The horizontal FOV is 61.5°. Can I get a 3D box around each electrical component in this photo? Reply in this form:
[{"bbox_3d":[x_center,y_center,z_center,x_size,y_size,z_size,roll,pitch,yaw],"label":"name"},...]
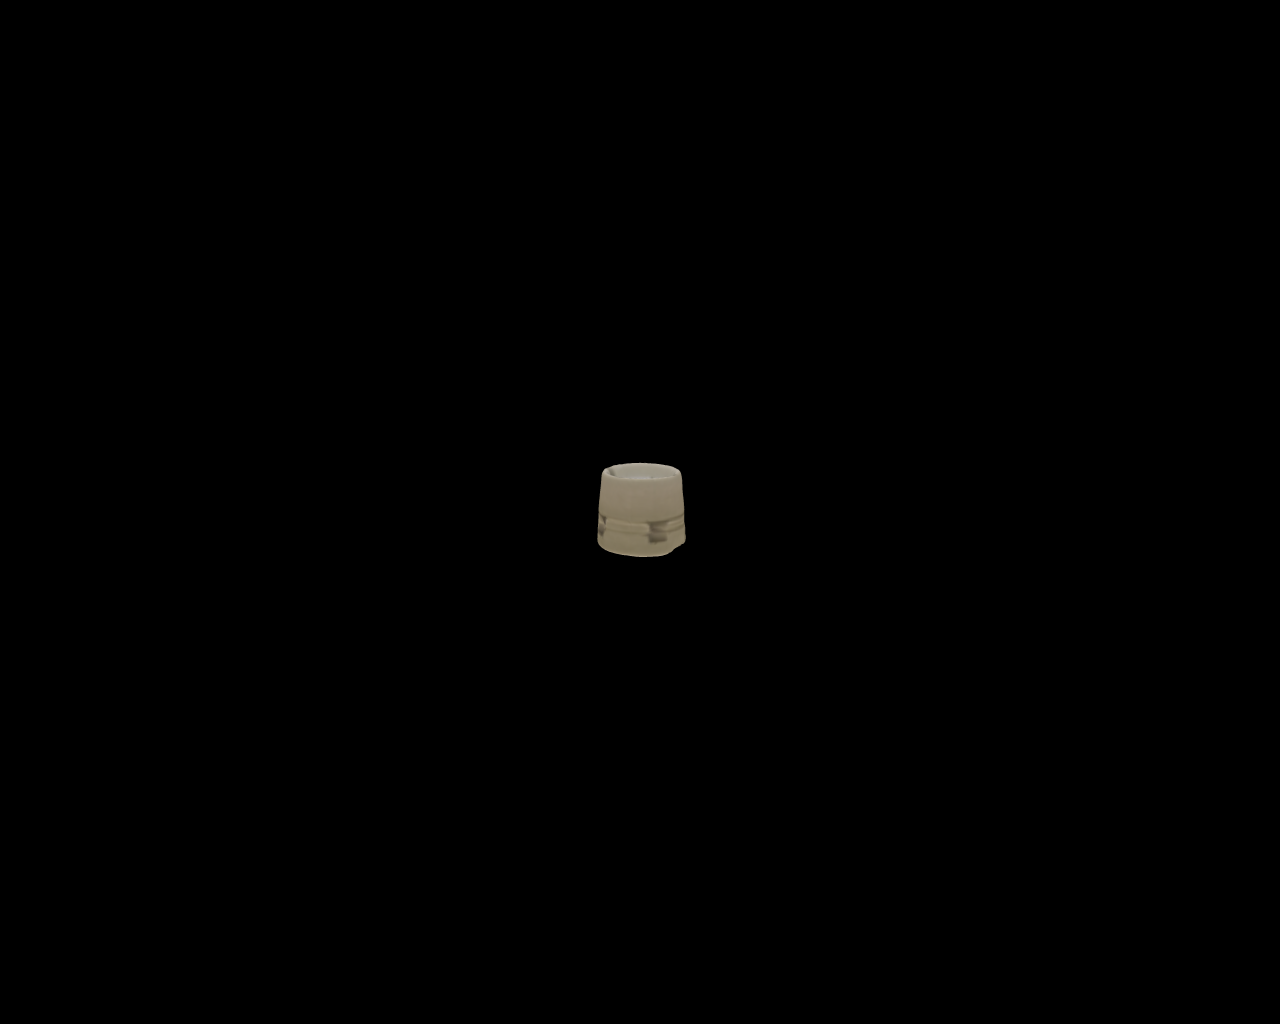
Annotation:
[{"bbox_3d":[0.001,-0.003,0.650,0.055,0.047,0.055,0,14,0],"label":"electrical component"}]
